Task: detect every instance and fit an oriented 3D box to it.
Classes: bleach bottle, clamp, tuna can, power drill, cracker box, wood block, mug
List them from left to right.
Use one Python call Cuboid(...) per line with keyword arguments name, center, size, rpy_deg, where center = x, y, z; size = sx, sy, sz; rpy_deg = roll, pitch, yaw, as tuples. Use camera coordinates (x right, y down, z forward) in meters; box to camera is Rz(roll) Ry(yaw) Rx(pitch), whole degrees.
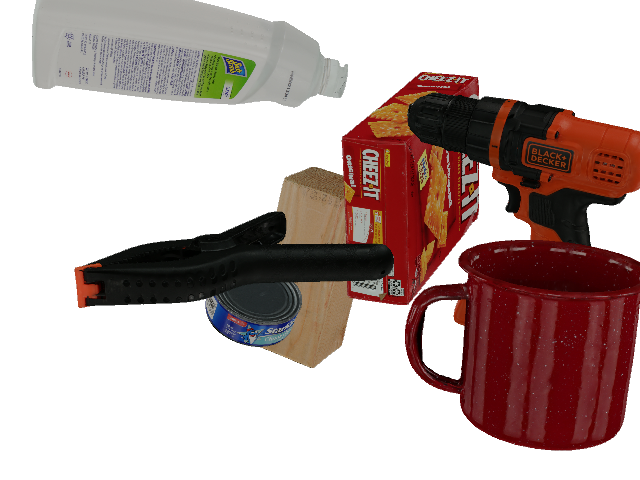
Cuboid(name="bleach bottle", center=(-0.104, -0.150, 0.875), size=(0.250, 0.068, 0.103), rpy_deg=(10, -31, -9))
Cuboid(name="clamp", center=(-0.065, 0.016, 0.748), size=(0.209, 0.036, 0.165), rpy_deg=(-12, 16, -36))
Cuboid(name="tuna can", center=(-0.062, 0.058, 0.985), size=(0.086, 0.034, 0.086), rpy_deg=(14, 36, -11))
Cuboid(name="wood block", center=(-0.008, 0.029, 1.249), size=(0.090, 0.206, 0.090), rpy_deg=(20, 20, 18))
Cuboid(name="cracker box", center=(0.095, -0.057, 1.044), size=(0.072, 0.164, 0.213), rpy_deg=(9, 27, 24))
Cuboid(name="power drill", center=(0.148, -0.016, 0.819), size=(0.185, 0.188, 0.057), rpy_deg=(16, 34, 25))
Cuboid(name="mug", center=(0.100, 0.050, 0.526), size=(0.117, 0.081, 0.093), rpy_deg=(2, 15, -3))
